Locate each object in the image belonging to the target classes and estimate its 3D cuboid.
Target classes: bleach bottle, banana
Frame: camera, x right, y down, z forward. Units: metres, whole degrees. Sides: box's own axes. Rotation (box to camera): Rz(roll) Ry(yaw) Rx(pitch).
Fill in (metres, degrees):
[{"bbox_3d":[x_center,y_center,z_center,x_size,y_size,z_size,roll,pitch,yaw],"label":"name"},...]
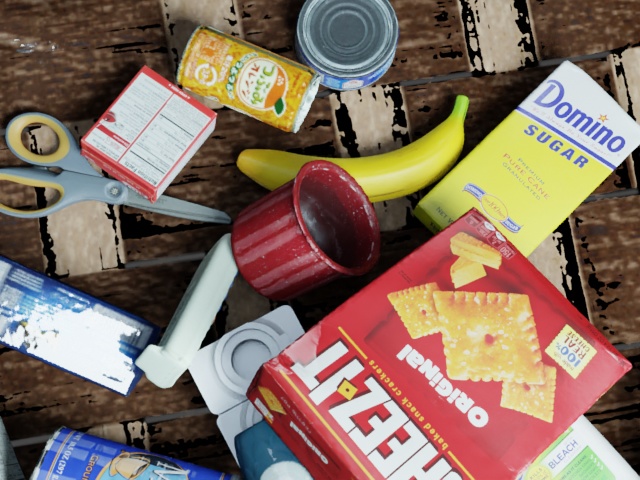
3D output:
[{"bbox_3d":[0.129,0.132,0.822,0.102,0.068,0.251,-44,82,-5],"label":"bleach bottle"},{"bbox_3d":[0.035,-0.061,0.865,0.197,0.037,0.069,-14,63,-5],"label":"banana"}]

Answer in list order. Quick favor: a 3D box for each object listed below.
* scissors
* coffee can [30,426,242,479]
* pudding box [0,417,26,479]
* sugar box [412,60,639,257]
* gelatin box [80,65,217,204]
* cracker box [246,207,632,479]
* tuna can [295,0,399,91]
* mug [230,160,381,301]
[{"bbox_3d":[-0.173,-0.058,0.866,0.201,0.016,0.096,-2,81,-2],"label":"scissors"},{"bbox_3d":[-0.138,0.204,0.781,0.140,0.103,0.103,16,81,1],"label":"coffee can"},{"bbox_3d":[-0.259,0.150,0.793,0.039,0.090,0.113,-22,82,-7],"label":"pudding box"},{"bbox_3d":[0.169,-0.054,0.860,0.093,0.048,0.176,44,84,5],"label":"sugar box"},{"bbox_3d":[-0.137,-0.084,0.856,0.073,0.030,0.089,34,68,3],"label":"gelatin box"},{"bbox_3d":[0.084,0.097,0.739,0.213,0.072,0.164,-35,75,-28],"label":"cracker box"},{"bbox_3d":[0.022,-0.169,0.880,0.086,0.034,0.086,0,81,-2],"label":"tuna can"},{"bbox_3d":[-0.005,0.001,0.822,0.117,0.082,0.093,24,51,-39],"label":"mug"}]
